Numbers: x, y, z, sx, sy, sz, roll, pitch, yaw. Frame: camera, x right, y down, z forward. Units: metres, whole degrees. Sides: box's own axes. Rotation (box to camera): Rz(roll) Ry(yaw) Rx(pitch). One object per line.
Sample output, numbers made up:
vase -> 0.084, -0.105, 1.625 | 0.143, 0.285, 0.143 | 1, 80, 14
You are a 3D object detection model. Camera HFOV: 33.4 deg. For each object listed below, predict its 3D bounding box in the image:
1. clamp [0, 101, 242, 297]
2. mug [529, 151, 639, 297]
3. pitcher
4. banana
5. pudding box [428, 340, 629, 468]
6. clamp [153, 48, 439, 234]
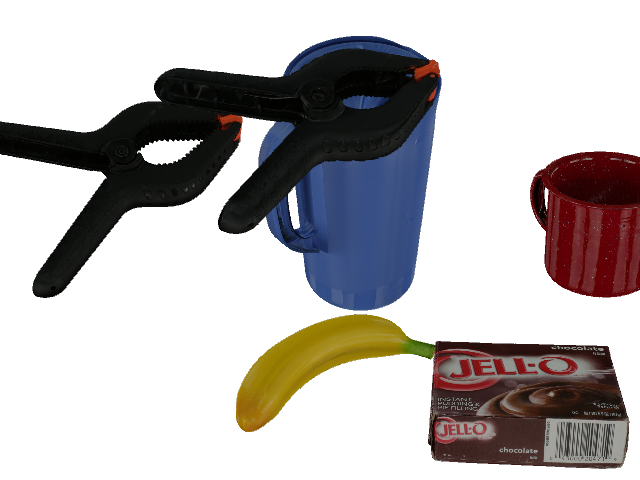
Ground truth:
clamp -> -0.151, -0.047, 0.806 | 0.209, 0.165, 0.036 | -16, -29, -19
mug -> 0.203, -0.015, 0.807 | 0.093, 0.081, 0.117 | -24, 35, -31
pitcher -> 0.028, -0.048, 0.965 | 0.149, 0.243, 0.145 | 2, 43, 3
banana -> 0.000, 0.092, 0.815 | 0.197, 0.037, 0.070 | -18, 27, -39
pudding box -> 0.124, 0.097, 0.649 | 0.113, 0.039, 0.090 | 3, 24, 6
clamp -> -0.004, -0.065, 0.630 | 0.171, 0.120, 0.039 | -12, -26, -10
